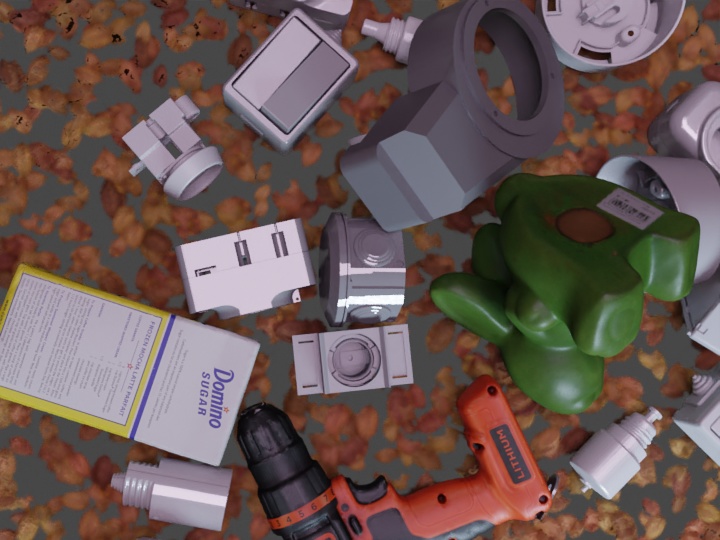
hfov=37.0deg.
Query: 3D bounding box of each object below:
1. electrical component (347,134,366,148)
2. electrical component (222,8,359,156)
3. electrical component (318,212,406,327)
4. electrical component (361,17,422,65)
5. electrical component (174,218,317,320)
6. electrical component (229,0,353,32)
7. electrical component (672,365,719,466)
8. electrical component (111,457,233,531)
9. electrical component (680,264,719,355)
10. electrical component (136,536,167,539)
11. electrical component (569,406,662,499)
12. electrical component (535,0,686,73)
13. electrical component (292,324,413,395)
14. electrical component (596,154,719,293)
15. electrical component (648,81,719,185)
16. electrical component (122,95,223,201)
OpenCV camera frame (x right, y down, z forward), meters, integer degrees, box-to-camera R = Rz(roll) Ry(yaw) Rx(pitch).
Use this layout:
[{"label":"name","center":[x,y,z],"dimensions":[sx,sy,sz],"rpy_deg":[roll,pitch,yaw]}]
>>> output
[{"label":"electrical component","center":[0.023,-0.076,0.771],"dimensions":[0.055,0.055,0.047],"rpy_deg":[-14,92,-5]},{"label":"electrical component","center":[-0.045,-0.138,0.764],"dimensions":[0.062,0.061,0.096],"rpy_deg":[42,85,-2]},{"label":"electrical component","center":[0.000,0.000,0.753],"dimensions":[0.051,0.080,0.080],"rpy_deg":[0,87,-10]},{"label":"electrical component","center":[0.031,-0.169,0.785],"dimensions":[0.061,0.035,0.035],"rpy_deg":[17,86,-1]},{"label":"electrical component","center":[-0.079,0.002,0.760],"dimensions":[0.089,0.050,0.055],"rpy_deg":[-13,88,-5]},{"label":"electrical component","center":[-0.047,-0.210,0.770],"dimensions":[0.089,0.056,0.050],"rpy_deg":[14,86,-4]},{"label":"electrical component","center":[0.279,0.111,0.780],"dimensions":[0.096,0.061,0.061],"rpy_deg":[44,85,-1]},{"label":"electrical component","center":[-0.133,0.154,0.752],"dimensions":[0.081,0.043,0.043],"rpy_deg":[11,87,-4]},{"label":"electrical component","center":[0.273,0.020,0.771],"dimensions":[0.061,0.096,0.061],"rpy_deg":[31,114,-3]},{"label":"electrical component","center":[-0.133,0.239,0.739],"dimensions":[0.061,0.062,0.096],"rpy_deg":[9,87,-4]},{"label":"electrical component","center":[0.188,0.130,0.781],"dimensions":[0.078,0.040,0.040],"rpy_deg":[-44,91,-6]},{"label":"electrical component","center":[0.179,-0.194,0.783],"dimensions":[0.099,0.064,0.099],"rpy_deg":[0,87,-4]},{"label":"electrical component","center":[-0.006,0.063,0.757],"dimensions":[0.081,0.064,0.042],"rpy_deg":[-5,87,-5]},{"label":"electrical component","center":[0.213,-0.034,0.765],"dimensions":[0.064,0.099,0.099],"rpy_deg":[-4,88,-11]},{"label":"electrical component","center":[0.266,-0.089,0.788],"dimensions":[0.054,0.059,0.095],"rpy_deg":[-45,92,-5]},{"label":"electrical component","center":[-0.131,-0.082,0.763],"dimensions":[0.066,0.048,0.055],"rpy_deg":[-41,83,-5]}]
